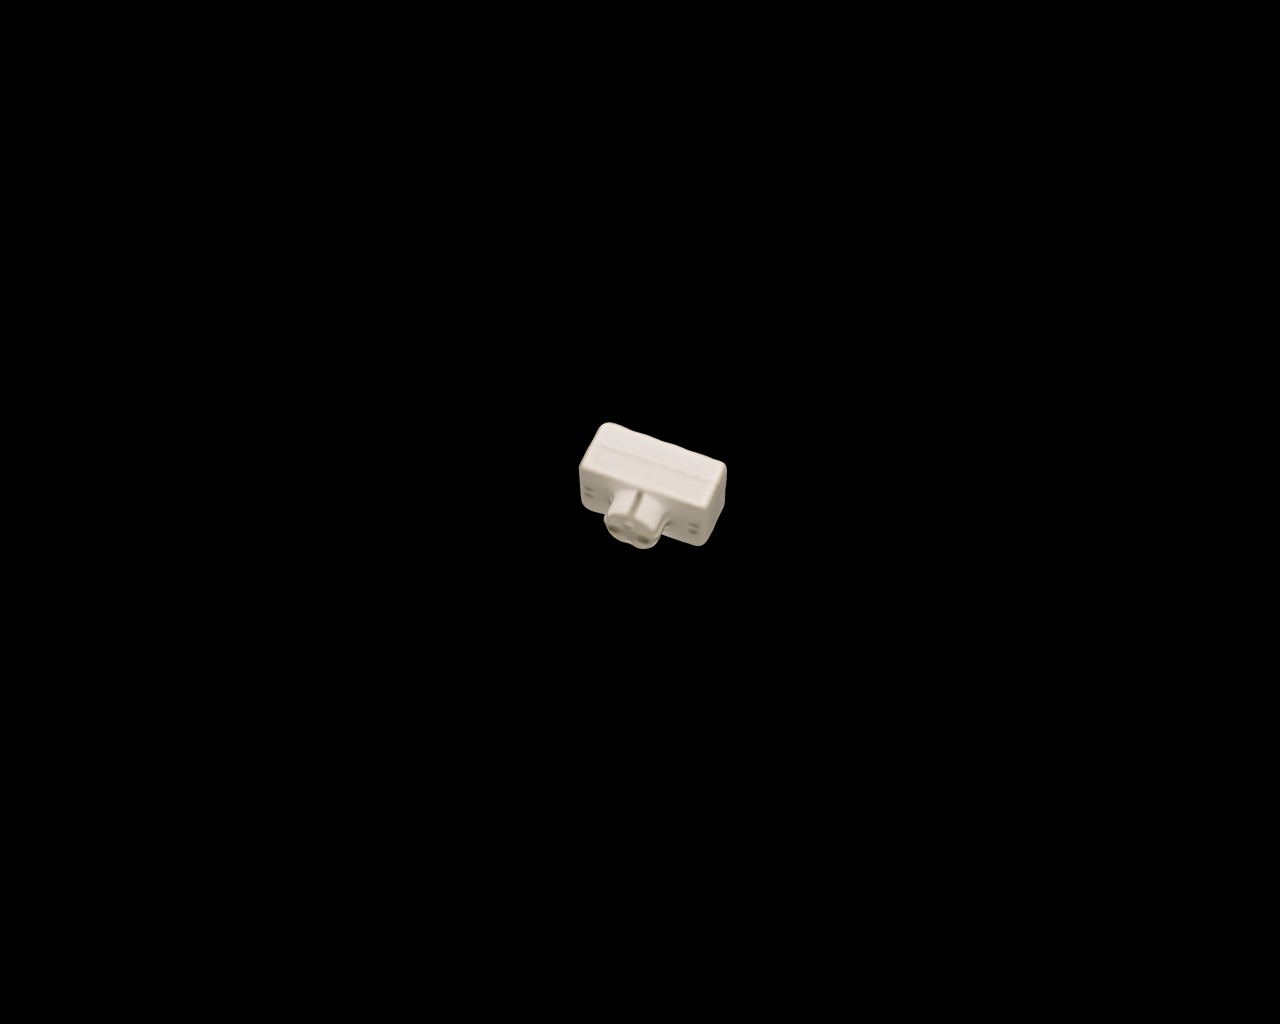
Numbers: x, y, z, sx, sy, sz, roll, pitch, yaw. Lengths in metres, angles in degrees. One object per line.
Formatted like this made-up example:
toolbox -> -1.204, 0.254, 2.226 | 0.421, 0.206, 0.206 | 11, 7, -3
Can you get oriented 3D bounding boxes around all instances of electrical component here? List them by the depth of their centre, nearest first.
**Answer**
electrical component -> 0.001, -0.003, 0.650 | 0.083, 0.076, 0.047 | 20, -31, 13
